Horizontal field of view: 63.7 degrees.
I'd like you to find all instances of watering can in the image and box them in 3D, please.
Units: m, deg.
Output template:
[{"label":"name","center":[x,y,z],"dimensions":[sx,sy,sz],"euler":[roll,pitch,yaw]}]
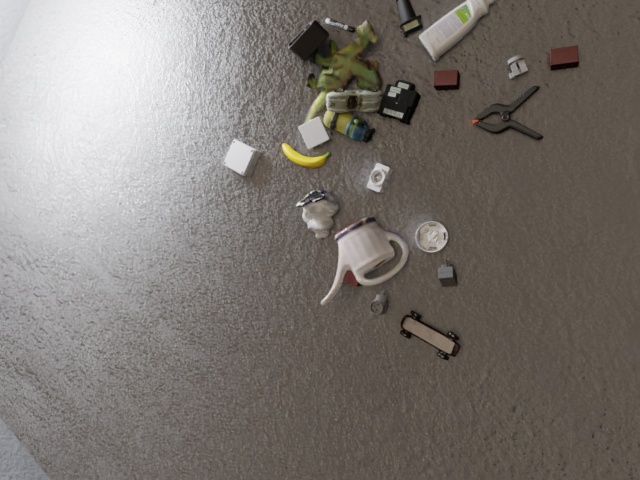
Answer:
[{"label":"watering can","center":[0.120,0.058,1.702],"dimensions":[0.349,0.102,0.227],"euler":[-26,71,-8]}]

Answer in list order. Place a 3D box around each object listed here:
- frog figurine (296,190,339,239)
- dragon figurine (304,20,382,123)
[{"label":"frog figurine","center":[0.006,-0.091,1.815],"dimensions":[0.137,0.125,0.157],"euler":[-23,116,13]},{"label":"dragon figurine","center":[0.094,-0.557,1.794],"dimensions":[0.244,0.124,0.403],"euler":[20,112,17]}]
